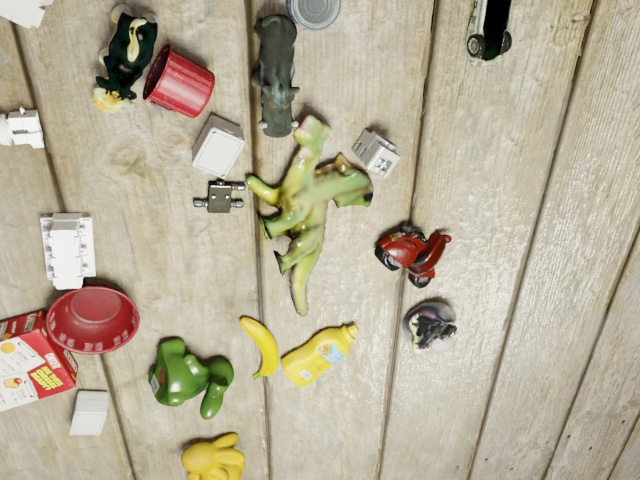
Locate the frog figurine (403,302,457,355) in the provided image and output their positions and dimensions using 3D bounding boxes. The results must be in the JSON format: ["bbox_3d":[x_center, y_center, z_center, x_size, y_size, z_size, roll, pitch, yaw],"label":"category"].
[{"bbox_3d":[0.273,0.215,1.250,0.137,0.124,0.158,-52,159,6],"label":"frog figurine"}]

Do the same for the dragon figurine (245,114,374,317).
[{"bbox_3d":[0.003,-0.050,0.986,0.244,0.124,0.401,-26,126,-12],"label":"dragon figurine"}]
